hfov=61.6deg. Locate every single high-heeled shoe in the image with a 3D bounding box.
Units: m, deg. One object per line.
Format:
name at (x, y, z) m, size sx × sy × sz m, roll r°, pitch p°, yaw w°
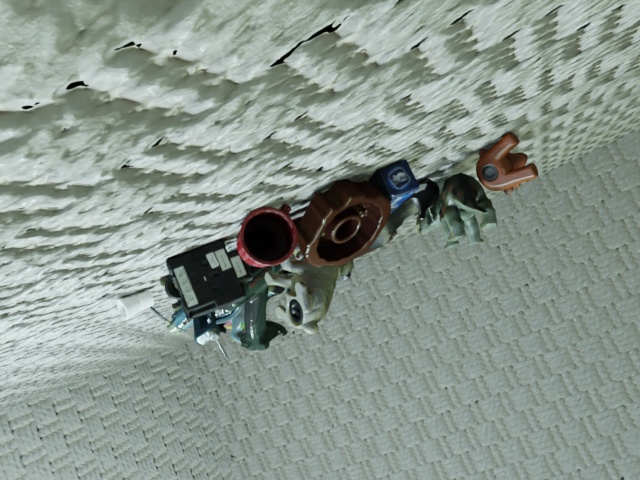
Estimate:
high-heeled shoe at (0.167, -0.067, 1.286) m, size 0.249 × 0.086 × 0.145 m, roll -18°, pitch -144°, yaw 28°

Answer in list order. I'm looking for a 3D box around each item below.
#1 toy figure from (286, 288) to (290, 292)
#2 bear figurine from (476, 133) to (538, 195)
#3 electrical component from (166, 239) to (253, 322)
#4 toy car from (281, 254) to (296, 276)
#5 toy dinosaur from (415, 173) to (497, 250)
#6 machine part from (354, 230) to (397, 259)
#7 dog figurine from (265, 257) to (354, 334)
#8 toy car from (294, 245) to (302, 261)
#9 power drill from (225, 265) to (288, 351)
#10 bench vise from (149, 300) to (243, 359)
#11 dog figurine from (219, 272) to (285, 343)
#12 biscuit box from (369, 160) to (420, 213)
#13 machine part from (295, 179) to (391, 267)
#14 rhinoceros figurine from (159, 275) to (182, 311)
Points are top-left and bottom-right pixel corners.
toy figure at (-0.047, 0.128, 1.458) m, size 0.089 × 0.082 × 0.180 m, roll -38°, pitch 178°, yaw 1°
bear figurine at (0.441, -0.173, 1.240) m, size 0.132 × 0.120 × 0.196 m, roll -35°, pitch 169°, yaw 39°
electrical component at (-0.189, 0.067, 0.945) m, size 0.134 × 0.115 × 0.058 m, roll -20°, pitch 174°, yaw -19°
toy car at (-0.016, 0.030, 1.372) m, size 0.202 × 0.053 × 0.089 m, roll -19°, pitch 138°, yaw -24°
toy dinosaur at (0.329, -0.089, 1.273) m, size 0.131 × 0.192 × 0.404 m, roll -16°, pitch 166°, yaw -5°
machine part at (0.110, -0.001, 1.541) m, size 0.201 × 0.087 × 0.201 m, roll -23°, pitch 174°, yaw -10°
dog figurine at (0.010, 0.092, 1.072) m, size 0.190 × 0.172 × 0.121 m, roll -8°, pitch 164°, yaw -36°
toy car at (-0.002, -0.004, 1.198) m, size 0.056 × 0.073 × 0.201 m, roll -25°, pitch 174°, yaw 35°
power drill at (-0.117, 0.120, 1.158) m, size 0.086 × 0.207 × 0.232 m, roll 21°, pitch -145°, yaw 30°
bench vise at (-0.261, 0.161, 1.197) m, size 0.224 × 0.128 × 0.241 m, roll -31°, pitch -151°, yaw 1°
dog figurine at (-0.193, 0.132, 1.346) m, size 0.192 × 0.219 × 0.108 m, roll 20°, pitch 179°, yaw 10°
biscuit box at (0.126, -0.089, 1.037) m, size 0.059 × 0.063 × 0.202 m, roll -24°, pitch 173°, yaw -11°
machine part at (0.039, -0.029, 0.946) m, size 0.179 × 0.056 × 0.179 m, roll -24°, pitch 144°, yaw -19°
rhinoceros figurine at (-0.249, 0.086, 1.058) m, size 0.112 × 0.073 × 0.190 m, roll -23°, pitch 173°, yaw 2°
